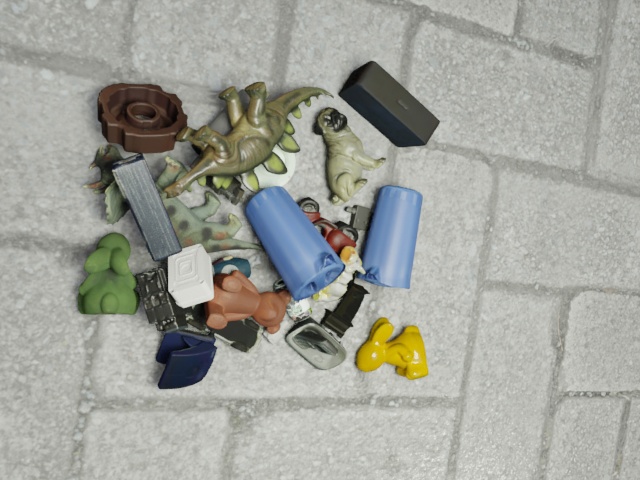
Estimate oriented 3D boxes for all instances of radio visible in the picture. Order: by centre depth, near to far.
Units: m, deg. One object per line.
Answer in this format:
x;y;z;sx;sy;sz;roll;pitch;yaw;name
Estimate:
0.162;-0.317;1.289;0.229;0.131;0.073;37;80;-21;radio

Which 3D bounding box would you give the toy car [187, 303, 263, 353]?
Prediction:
-0.220;0.189;1.218;0.201;0.056;0.073;33;75;-22;toy car

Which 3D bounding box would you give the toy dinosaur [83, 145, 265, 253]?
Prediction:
-0.306;-0.044;1.135;0.192;0.131;0.404;-44;114;0;toy dinosaur

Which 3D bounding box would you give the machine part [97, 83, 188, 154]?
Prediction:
-0.354;-0.243;1.075;0.179;0.056;0.179;12;47;-13;machine part

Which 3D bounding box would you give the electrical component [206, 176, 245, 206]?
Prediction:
-0.206;-0.115;1.173;0.078;0.102;0.045;-23;144;-52;electrical component

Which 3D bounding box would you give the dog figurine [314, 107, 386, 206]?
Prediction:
0.036;-0.198;1.278;0.190;0.121;0.172;40;76;-6;dog figurine

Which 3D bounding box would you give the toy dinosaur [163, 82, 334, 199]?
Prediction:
-0.134;-0.224;1.118;0.471;0.105;0.198;-46;131;-24;toy dinosaur

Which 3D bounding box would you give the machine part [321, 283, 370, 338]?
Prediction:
0.065;0.170;1.342;0.084;0.039;0.139;38;81;-13;machine part

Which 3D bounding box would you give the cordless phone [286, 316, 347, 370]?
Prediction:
0.016;0.252;1.250;0.146;0.184;0.089;45;73;-19;cordless phone

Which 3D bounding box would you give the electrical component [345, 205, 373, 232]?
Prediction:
0.099;-0.053;1.343;0.094;0.021;0.063;14;90;-30;electrical component

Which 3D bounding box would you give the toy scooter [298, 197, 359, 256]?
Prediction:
-0.003;-0.004;1.280;0.184;0.075;0.135;34;84;-19;toy scooter

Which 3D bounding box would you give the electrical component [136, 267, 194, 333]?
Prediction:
-0.317;0.126;1.115;0.058;0.115;0.134;-20;83;7;electrical component

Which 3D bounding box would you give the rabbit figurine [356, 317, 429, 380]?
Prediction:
0.176;0.282;1.361;0.173;0.122;0.162;-8;95;-3;rabbit figurine

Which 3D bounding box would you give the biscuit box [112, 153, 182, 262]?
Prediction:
-0.328;-0.059;1.024;0.063;0.059;0.202;-22;117;-14;biscuit box

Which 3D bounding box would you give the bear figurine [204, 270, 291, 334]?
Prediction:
-0.148;0.145;1.163;0.196;0.132;0.120;25;91;-22;bear figurine

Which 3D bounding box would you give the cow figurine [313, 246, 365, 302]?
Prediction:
0.056;0.084;1.276;0.098;0.068;0.167;12;134;-36;cow figurine

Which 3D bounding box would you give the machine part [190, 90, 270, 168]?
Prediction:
-0.199;-0.243;1.177;0.079;0.079;0.243;43;79;-20;machine part

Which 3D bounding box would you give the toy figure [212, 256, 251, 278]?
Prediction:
-0.234;0.071;1.201;0.154;0.058;0.064;-6;71;-20;toy figure

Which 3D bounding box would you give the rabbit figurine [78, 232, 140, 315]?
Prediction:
-0.430;0.064;1.083;0.121;0.159;0.170;2;79;-13;rabbit figurine

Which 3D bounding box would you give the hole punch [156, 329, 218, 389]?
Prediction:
-0.287;0.260;1.155;0.116;0.092;0.142;15;115;-21;hole punch
